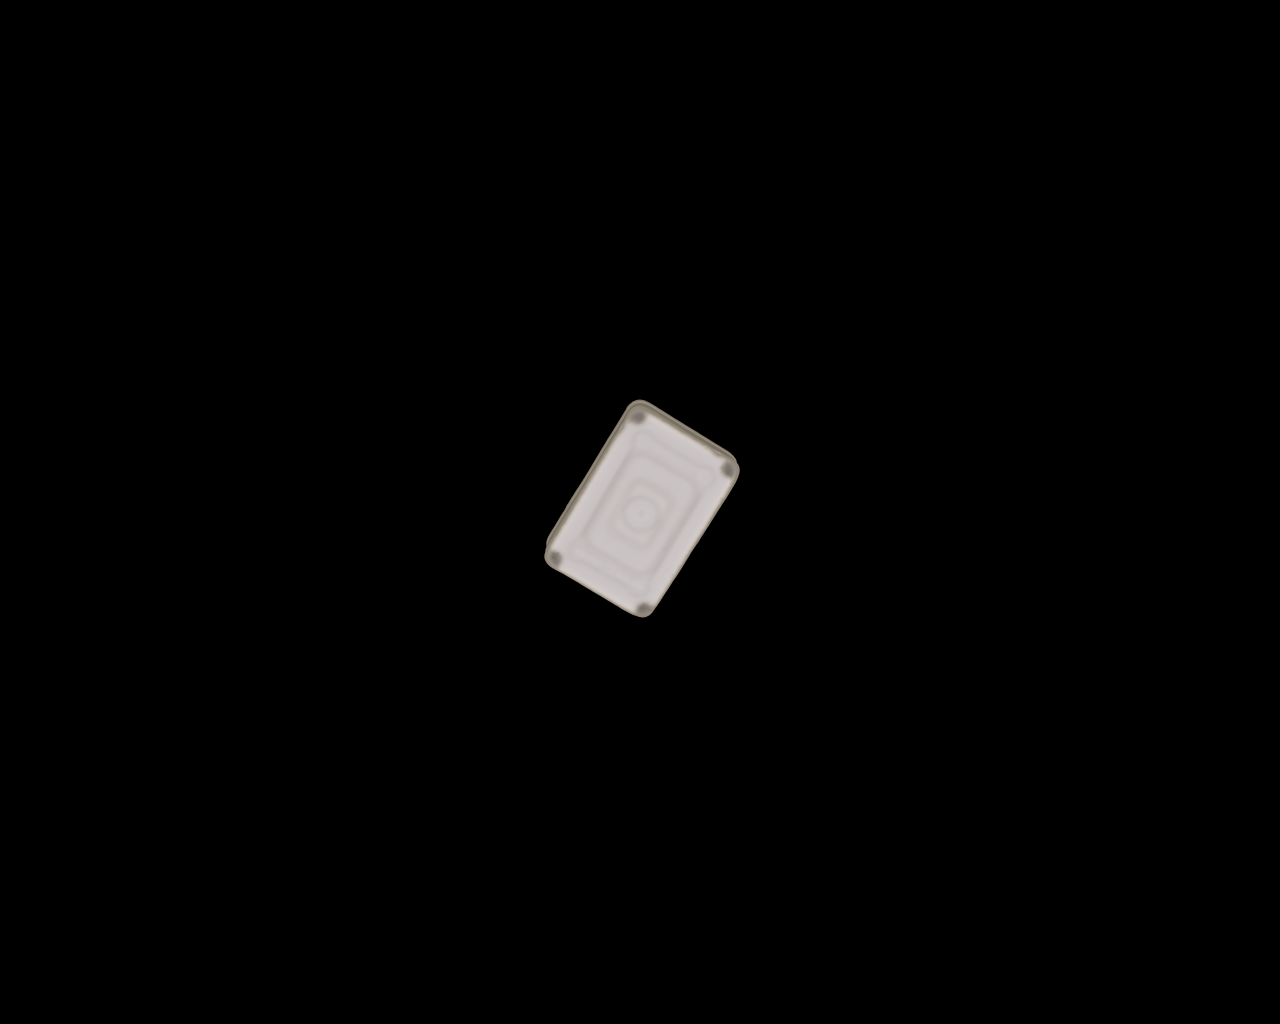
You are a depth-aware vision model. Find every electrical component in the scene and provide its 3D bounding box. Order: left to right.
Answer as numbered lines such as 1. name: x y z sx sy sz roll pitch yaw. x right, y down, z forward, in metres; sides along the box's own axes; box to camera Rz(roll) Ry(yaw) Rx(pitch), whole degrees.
1. electrical component: 0.001 -0.003 0.650 0.078 0.113 0.057 31 8 -5
